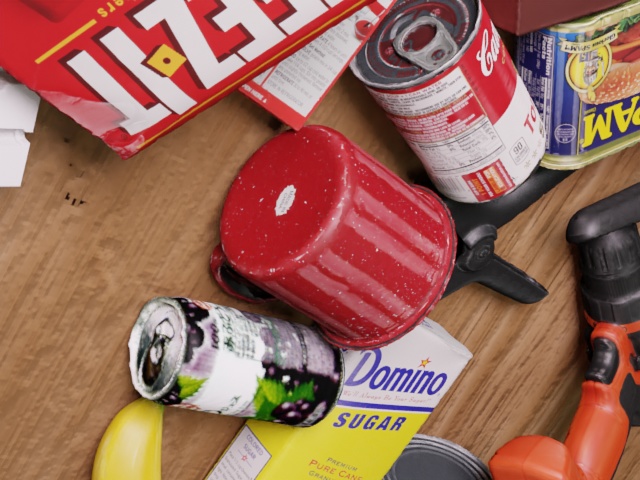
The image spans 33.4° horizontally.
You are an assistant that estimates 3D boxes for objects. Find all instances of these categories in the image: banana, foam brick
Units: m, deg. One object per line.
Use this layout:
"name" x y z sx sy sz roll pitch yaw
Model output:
"banana" -0.079 0.169 0.572 0.069 0.037 0.198 -15 103 -4
"foam brick" 0.111 -0.141 0.527 0.078 0.051 0.053 -21 129 -23

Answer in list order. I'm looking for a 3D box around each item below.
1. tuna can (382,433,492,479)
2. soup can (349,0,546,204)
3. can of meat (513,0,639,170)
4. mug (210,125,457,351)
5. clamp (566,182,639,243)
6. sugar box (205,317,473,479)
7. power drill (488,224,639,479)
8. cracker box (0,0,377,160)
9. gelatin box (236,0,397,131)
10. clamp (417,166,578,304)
"tuna can" 0.070 0.164 0.683 0.085 0.086 0.034 -3 122 -35
"soup can" 0.065 -0.072 0.530 0.068 0.069 0.102 -44 136 -3
"can of meat" 0.152 -0.097 0.585 0.102 0.058 0.084 -22 127 -23
"mug" -0.003 0.001 0.524 0.117 0.093 0.081 -22 142 32
"clamp" 0.259 -0.025 0.679 0.164 0.036 0.209 46 70 -19
"sugar box" 0.005 0.115 0.631 0.093 0.048 0.176 28 102 -44
"power drill" 0.175 0.097 0.687 0.187 0.057 0.184 -52 132 -33
"cracker box" -0.074 -0.136 0.340 0.164 0.072 0.213 -29 138 20
"gelatin box" -0.013 -0.105 0.478 0.073 0.030 0.089 30 100 -43
"clamp" 0.086 0.005 0.621 0.171 0.039 0.120 -17 124 -25
